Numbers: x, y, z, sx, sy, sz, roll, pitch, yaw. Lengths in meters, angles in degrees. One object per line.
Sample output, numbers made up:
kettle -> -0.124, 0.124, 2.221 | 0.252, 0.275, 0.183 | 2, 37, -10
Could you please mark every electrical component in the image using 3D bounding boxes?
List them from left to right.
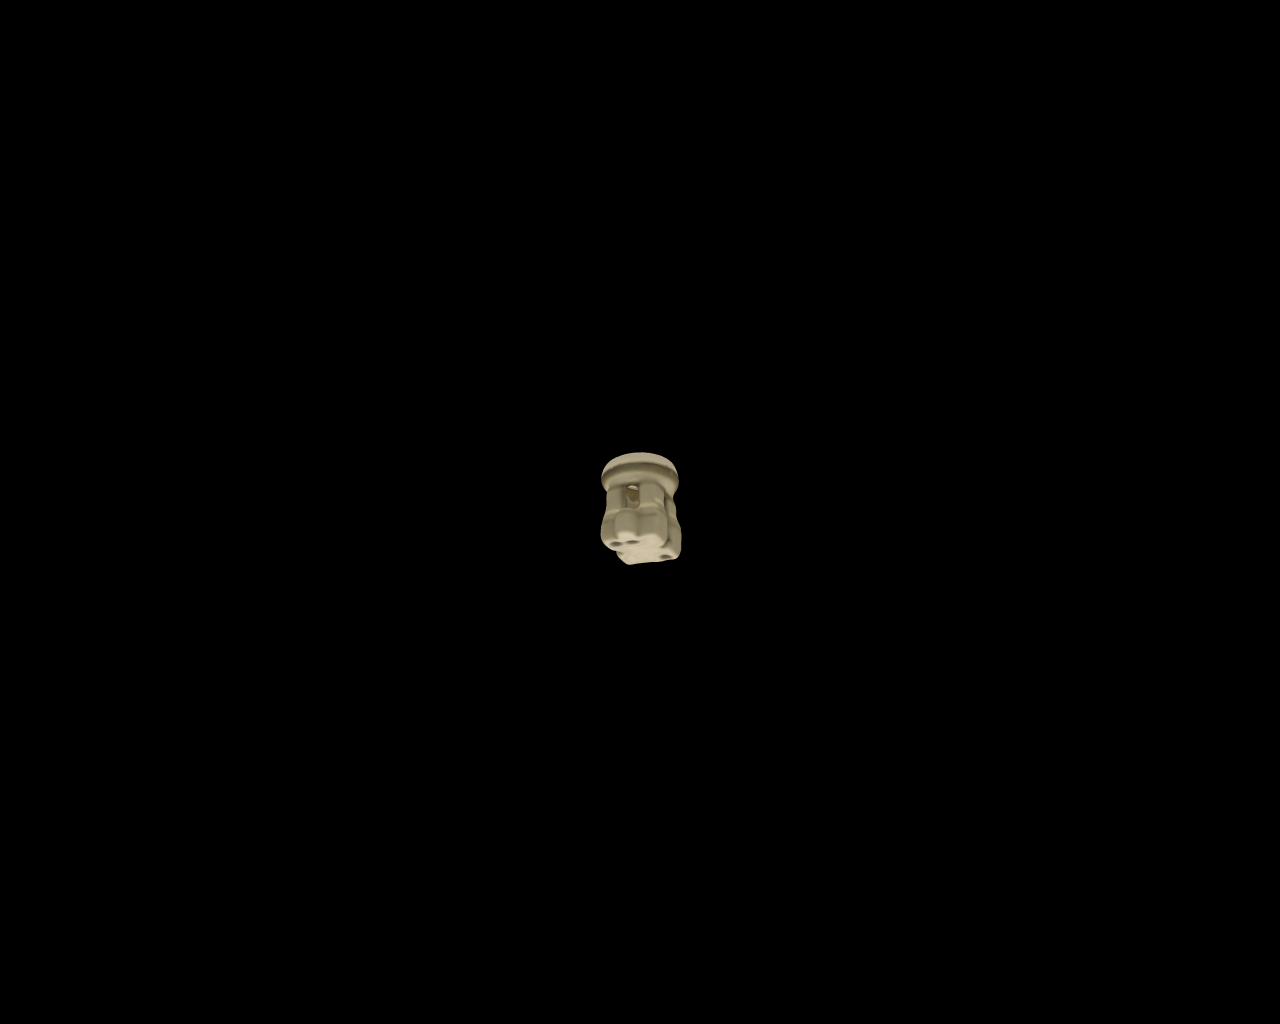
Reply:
electrical component -> 0.001, -0.003, 0.650 | 0.048, 0.055, 0.066 | -8, -26, 18
